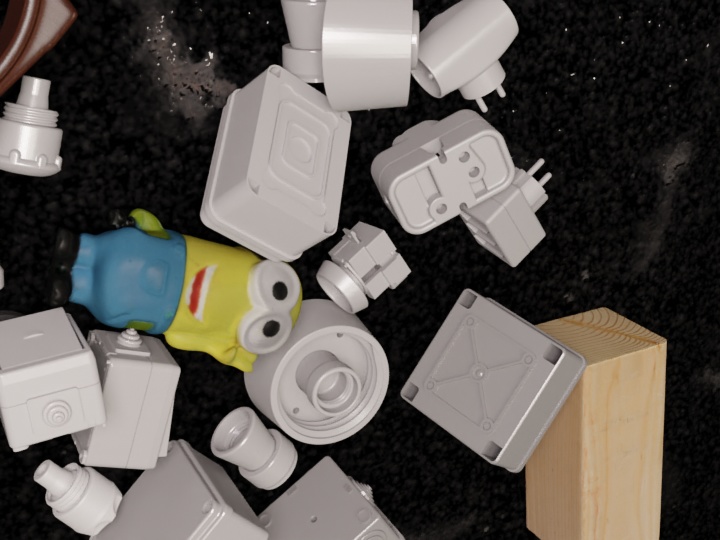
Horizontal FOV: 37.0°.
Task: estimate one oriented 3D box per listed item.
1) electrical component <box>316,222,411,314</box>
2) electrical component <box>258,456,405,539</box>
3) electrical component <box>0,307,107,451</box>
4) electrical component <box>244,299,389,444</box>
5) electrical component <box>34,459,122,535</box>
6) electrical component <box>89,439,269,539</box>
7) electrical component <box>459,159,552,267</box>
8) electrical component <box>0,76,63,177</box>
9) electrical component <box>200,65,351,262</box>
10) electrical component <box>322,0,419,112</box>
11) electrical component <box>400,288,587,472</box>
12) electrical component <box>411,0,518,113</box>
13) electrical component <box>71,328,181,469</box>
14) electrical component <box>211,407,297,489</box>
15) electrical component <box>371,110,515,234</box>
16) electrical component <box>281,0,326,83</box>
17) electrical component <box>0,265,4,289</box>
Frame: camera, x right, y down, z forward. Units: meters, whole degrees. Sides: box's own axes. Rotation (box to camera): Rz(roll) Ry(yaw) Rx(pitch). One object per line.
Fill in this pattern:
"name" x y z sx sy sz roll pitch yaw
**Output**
"electrical component" 0.000 0.000 0.828 0.055 0.048 0.066 -43 121 -15
"electrical component" -0.027 0.209 0.859 0.100 0.100 0.048 -41 133 -8
"electrical component" -0.205 0.069 0.695 0.062 0.096 0.061 -14 112 -22
"electrical component" -0.029 0.083 0.834 0.108 0.060 0.108 -9 112 -23
"electrical component" -0.209 0.162 0.785 0.043 0.043 0.062 -47 120 -4
"electrical component" -0.136 0.199 0.796 0.108 0.109 0.056 -50 124 -2
"electrical component" 0.123 -0.056 0.857 0.076 0.047 0.065 -46 137 -5
"electrical component" -0.213 -0.093 0.692 0.048 0.048 0.062 8 97 -28
"electrical component" -0.057 -0.071 0.735 0.078 0.057 0.113 29 52 -31
"electrical component" 0.007 -0.157 0.733 0.064 0.099 0.099 1 109 0
"electrical component" 0.107 0.088 0.870 0.108 0.109 0.056 -58 145 3
"electrical component" 0.084 -0.156 0.812 0.077 0.044 0.079 -40 120 -8
"electrical component" -0.165 0.087 0.768 0.061 0.062 0.096 10 103 -29
"electrical component" -0.082 0.139 0.838 0.045 0.045 0.055 -47 121 -4
"electrical component" 0.060 -0.077 0.815 0.095 0.059 0.053 -28 122 -2
"electrical component" -0.033 -0.162 0.753 0.045 0.045 0.055 -9 112 -23
"electrical component" -0.255 -0.010 0.704 0.040 0.040 0.046 -3 103 -25
